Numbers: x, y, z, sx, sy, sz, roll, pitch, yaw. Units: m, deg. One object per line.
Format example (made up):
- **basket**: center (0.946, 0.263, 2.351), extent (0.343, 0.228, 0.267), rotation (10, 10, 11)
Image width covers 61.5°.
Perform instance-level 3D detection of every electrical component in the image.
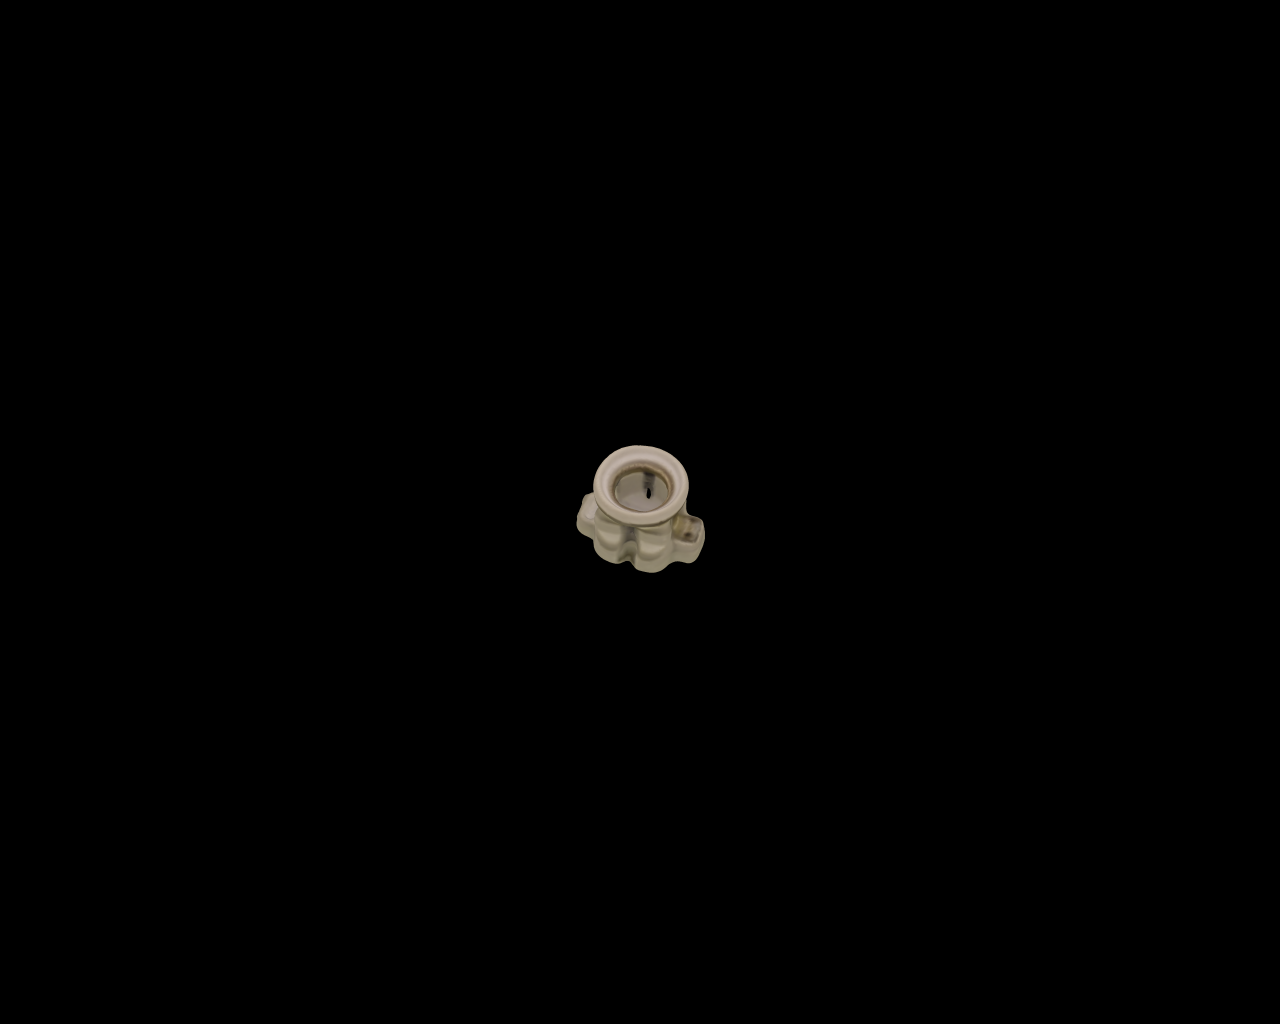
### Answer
- **electrical component**: center (0.001, -0.003, 0.650), extent (0.078, 0.058, 0.056), rotation (15, -35, 11)
